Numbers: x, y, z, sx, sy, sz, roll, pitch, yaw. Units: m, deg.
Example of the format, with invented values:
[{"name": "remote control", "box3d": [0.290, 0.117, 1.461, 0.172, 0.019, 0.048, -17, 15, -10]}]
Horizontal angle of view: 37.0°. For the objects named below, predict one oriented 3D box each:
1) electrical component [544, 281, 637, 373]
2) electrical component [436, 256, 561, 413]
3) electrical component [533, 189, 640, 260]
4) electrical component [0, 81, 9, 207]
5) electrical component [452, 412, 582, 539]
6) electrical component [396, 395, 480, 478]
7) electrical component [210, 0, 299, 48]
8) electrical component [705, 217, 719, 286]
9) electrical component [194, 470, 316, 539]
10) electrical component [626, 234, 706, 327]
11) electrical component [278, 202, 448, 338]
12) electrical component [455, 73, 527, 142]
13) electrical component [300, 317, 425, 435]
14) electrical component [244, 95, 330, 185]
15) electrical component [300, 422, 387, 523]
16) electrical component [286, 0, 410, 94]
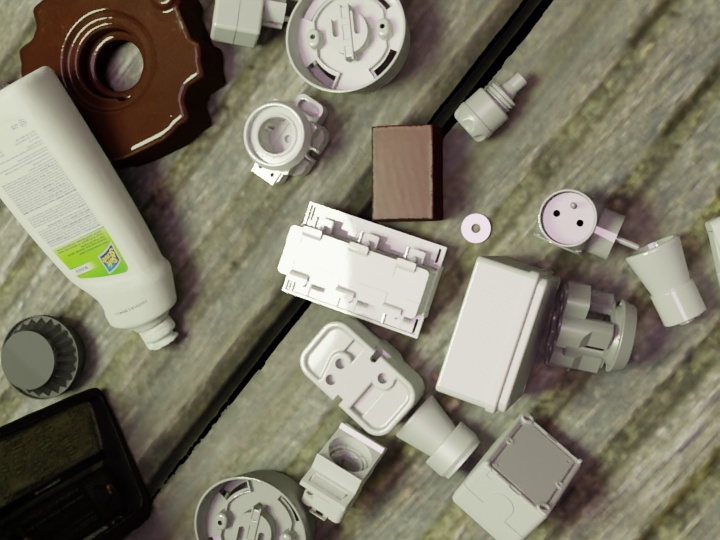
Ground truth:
[{"name": "electrical component", "box3d": [0.181, 0.047, 0.836, 0.057, 0.058, 0.078, 12, 135, 3]}, {"name": "electrical component", "box3d": [0.108, 0.047, 0.832, 0.056, 0.109, 0.108, 19, 96, 15]}, {"name": "electrical component", "box3d": [0.178, -0.032, 0.829, 0.079, 0.077, 0.044, 24, 97, 11]}, {"name": "electrical component", "box3d": [-0.329, -0.114, 0.961, 0.099, 0.048, 0.099, 46, 101, 8]}, {"name": "electrical component", "box3d": [0.125, 0.164, 0.847, 0.062, 0.096, 0.061, 41, 128, 9]}, {"name": "electrical component", "box3d": [0.064, 0.137, 0.878, 0.055, 0.045, 0.045, 41, 100, 9]}, {"name": "electrical component", "box3d": [-0.082, -0.223, 0.899, 0.077, 0.047, 0.065, 8, 86, -10]}, {"name": "electrical component", "box3d": [0.295, -0.013, 0.809, 0.061, 0.062, 0.096, -20, 87, 14]}, {"name": "electrical component", "box3d": [-0.087, 0.217, 0.906, 0.099, 0.064, 0.099, 0, 92, 13]}, {"name": "electrical component", "box3d": [0.240, 0.011, 0.834, 0.044, 0.044, 0.065, -25, 91, 13]}, {"name": "electrical component", "box3d": [0.000, 0.000, 0.879, 0.121, 0.063, 0.078, 19, 97, 12]}, {"name": "electrical component", "box3d": [0.108, -0.134, 0.864, 0.061, 0.035, 0.035, -42, 82, 9]}, {"name": "electrical component", "box3d": [0.004, 0.085, 0.883, 0.095, 0.059, 0.053, 42, 100, 9]}, {"name": "electrical component", "box3d": [-0.063, -0.110, 0.894, 0.058, 0.057, 0.078, 36, 99, 10]}, {"name": "electrical component", "box3d": [-0.016, 0.169, 0.884, 0.042, 0.081, 0.063, 30, 127, 12]}, {"name": "electrical component", "box3d": [-0.008, -0.190, 0.874, 0.099, 0.064, 0.099, 0, 92, 13]}]
